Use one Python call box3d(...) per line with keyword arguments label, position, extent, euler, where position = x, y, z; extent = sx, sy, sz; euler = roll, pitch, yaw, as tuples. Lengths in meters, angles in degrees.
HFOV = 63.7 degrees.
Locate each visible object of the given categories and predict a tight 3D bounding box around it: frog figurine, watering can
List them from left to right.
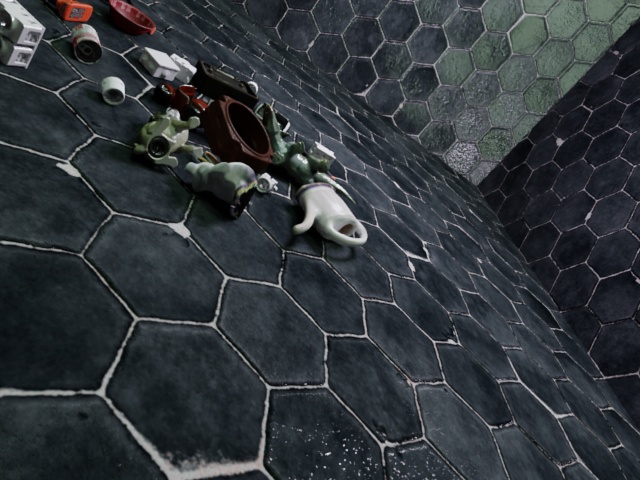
box3d(label="frog figurine", position=(-0.234, -0.144, 1.224), extent=(0.160, 0.124, 0.136), euler=(35, -11, 9))
box3d(label="watering can", position=(0.004, -0.073, 1.451), extent=(0.346, 0.102, 0.228), euler=(10, 37, -50))
